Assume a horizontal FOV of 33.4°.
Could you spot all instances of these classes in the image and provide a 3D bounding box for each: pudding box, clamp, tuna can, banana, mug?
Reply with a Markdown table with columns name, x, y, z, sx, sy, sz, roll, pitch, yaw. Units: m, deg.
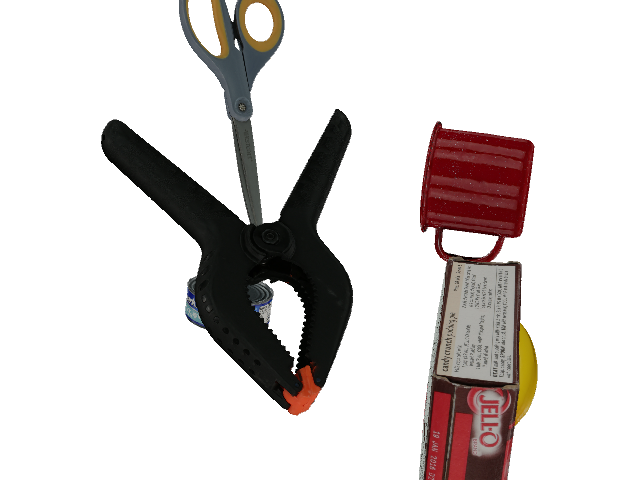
| name | x | y | z | sx | sy | sz | roll | pitch | yaw |
| --- | --- | --- | --- | --- | --- | --- | --- | --- | --- |
| pudding box | 0.066 | 0.070 | 0.471 | 0.039 | 0.090 | 0.113 | 6 | 26 | 6 |
| clamp | -0.045 | 0.003 | 0.642 | 0.164 | 0.210 | 0.036 | 0 | -32 | -16 |
| tuna can | -0.091 | 0.062 | 1.056 | 0.086 | 0.034 | 0.086 | 8 | 16 | -2 |
| banana | 0.193 | 0.123 | 1.124 | 0.069 | 0.037 | 0.198 | -24 | 33 | 5 |
| mug | 0.128 | -0.035 | 0.876 | 0.081 | 0.117 | 0.093 | 9 | -10 | 12 |

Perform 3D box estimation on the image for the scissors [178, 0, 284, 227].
| name | x | y | z | sx | sy | sz | roll | pitch | yaw |
| --- | --- | --- | --- | --- | --- | --- | --- | --- | --- |
| scissors | -0.050 | -0.115 | 0.836 | 0.096 | 0.202 | 0.016 | -23 | 2 | -30 |
